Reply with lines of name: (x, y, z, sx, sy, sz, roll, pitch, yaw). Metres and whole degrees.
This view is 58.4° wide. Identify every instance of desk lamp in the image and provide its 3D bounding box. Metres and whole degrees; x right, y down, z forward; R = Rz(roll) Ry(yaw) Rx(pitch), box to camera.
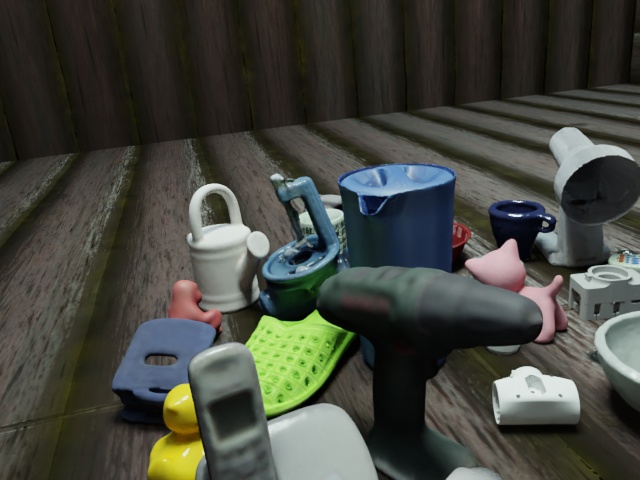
desk lamp: (0.415, -0.065, 0.923, 0.118, 0.214, 0.203, -4, 20, 3)

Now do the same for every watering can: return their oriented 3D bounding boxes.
watering can: (-0.148, 0.008, 0.893, 0.172, 0.194, 0.101, 2, 21, 19)

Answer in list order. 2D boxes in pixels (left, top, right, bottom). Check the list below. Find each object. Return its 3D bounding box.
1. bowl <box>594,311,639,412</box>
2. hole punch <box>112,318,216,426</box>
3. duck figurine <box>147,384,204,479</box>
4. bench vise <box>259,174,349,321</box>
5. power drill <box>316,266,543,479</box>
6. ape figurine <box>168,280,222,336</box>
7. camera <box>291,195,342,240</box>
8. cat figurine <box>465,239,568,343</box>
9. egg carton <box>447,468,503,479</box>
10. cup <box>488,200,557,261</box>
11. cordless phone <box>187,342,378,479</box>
bowl: (0.365, 0.139, 0.577, 0.167, 0.075, 0.167, -5, 20, 2)
hole punch: (-0.174, 0.150, 0.660, 0.108, 0.091, 0.101, 0, 21, 14)
duck figurine: (-0.131, 0.186, 0.560, 0.077, 0.086, 0.105, 1, 21, 18)
bench vise: (0.001, 0.000, 0.839, 0.208, 0.220, 0.121, -18, 23, -30)
power drill: (0.089, 0.117, 0.512, 0.076, 0.208, 0.228, -21, 25, -37)
ape figurine: (-0.182, 0.099, 0.802, 0.077, 0.092, 0.076, 11, 26, 38)
camera: (0.033, -0.029, 1.086, 0.136, 0.101, 0.143, 4, 22, 24)
cat figurine: (0.260, 0.060, 0.759, 0.127, 0.118, 0.067, 13, 27, 41)
egg carton: (0.112, 0.229, 0.403, 0.107, 0.069, 0.151, 12, 26, 40)
cup: (0.342, -0.010, 0.964, 0.092, 0.095, 0.117, -20, 24, -34)
cordless phone: (-0.031, 0.159, 0.462, 0.148, 0.185, 0.093, -17, 23, -29)
